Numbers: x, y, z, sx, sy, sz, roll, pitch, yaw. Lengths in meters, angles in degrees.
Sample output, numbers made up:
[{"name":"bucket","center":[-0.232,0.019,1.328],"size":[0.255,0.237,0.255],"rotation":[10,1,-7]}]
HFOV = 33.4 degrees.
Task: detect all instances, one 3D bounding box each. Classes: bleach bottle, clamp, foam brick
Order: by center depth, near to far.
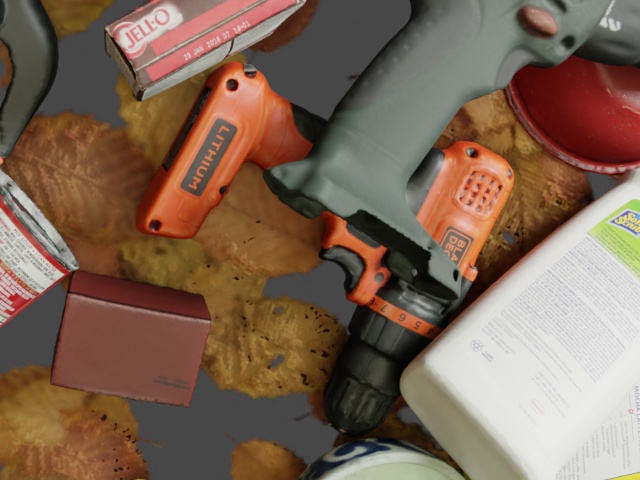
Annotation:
[{"name":"clamp","center":[-0.168,-0.126,0.548],"size":[0.120,0.039,0.171],"rotation":[-13,107,-5]},{"name":"foam brick","center":[-0.104,0.054,0.583],"size":[0.078,0.051,0.053],"rotation":[13,100,-15]},{"name":"bleach bottle","center":[0.166,0.035,0.609],"size":[0.250,0.068,0.102],"rotation":[-37,78,-23]}]

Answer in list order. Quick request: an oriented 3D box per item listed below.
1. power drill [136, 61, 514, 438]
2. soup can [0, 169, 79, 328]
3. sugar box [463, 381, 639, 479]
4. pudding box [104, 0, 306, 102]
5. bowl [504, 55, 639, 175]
[{"name":"power drill","center":[-0.004,0.001,0.597],"size":[0.187,0.057,0.184],"rotation":[27,91,-17]},{"name":"soup can","center":[-0.186,0.020,0.551],"size":[0.102,0.068,0.068],"rotation":[-39,105,-4]},{"name":"sugar box","center":[0.174,0.103,0.658],"size":[0.176,0.048,0.093],"rotation":[-8,98,-15]},{"name":"pudding box","center":[-0.061,-0.107,0.536],"size":[0.090,0.113,0.039],"rotation":[-29,98,-8]},{"name":"bowl","center":[0.188,-0.117,0.622],"size":[0.162,0.055,0.162],"rotation":[-2,98,-13]}]
